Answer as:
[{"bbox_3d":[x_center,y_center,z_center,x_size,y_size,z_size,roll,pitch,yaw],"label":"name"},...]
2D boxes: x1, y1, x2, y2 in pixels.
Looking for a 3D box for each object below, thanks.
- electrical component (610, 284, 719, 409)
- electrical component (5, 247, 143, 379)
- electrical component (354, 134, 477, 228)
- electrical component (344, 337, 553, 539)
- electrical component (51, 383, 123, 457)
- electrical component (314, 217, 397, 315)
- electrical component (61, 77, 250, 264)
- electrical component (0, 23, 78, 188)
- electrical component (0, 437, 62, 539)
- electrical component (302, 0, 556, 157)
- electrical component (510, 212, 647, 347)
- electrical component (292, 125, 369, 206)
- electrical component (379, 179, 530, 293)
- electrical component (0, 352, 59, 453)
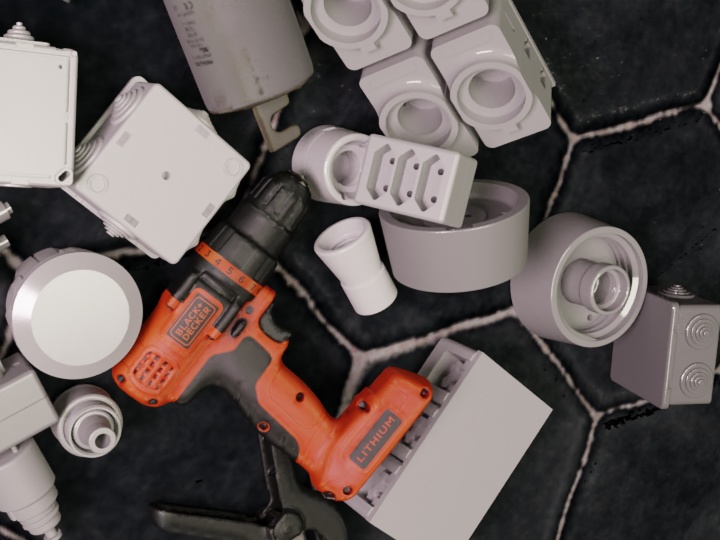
[{"bbox_3d":[0.256,0.061,0.900,0.048,0.100,0.099,0,101,-15],"label":"electrical component"},{"bbox_3d":[-0.183,0.025,0.680,0.080,0.051,0.080,-6,103,-28],"label":"electrical component"},{"bbox_3d":[0.045,-0.058,0.729,0.077,0.066,0.047,6,98,-66],"label":"electrical component"},{"bbox_3d":[0.064,0.139,0.832,0.089,0.062,0.150,39,81,-29],"label":"electrical component"},{"bbox_3d":[-0.174,0.100,0.694,0.043,0.062,0.043,-6,104,-27],"label":"electrical component"},{"bbox_3d":[0.000,0.000,0.781,0.044,0.044,0.065,-38,120,-17],"label":"electrical component"},{"bbox_3d":[-0.131,-0.063,0.691,0.100,0.048,0.099,41,80,-29],"label":"electrical component"},{"bbox_3d":[-0.206,-0.097,0.640,0.062,0.061,0.096,2,92,-28],"label":"electrical component"},{"bbox_3d":[-0.215,0.142,0.694,0.040,0.040,0.078,-31,113,-20],"label":"electrical component"},{"bbox_3d":[0.043,-0.159,0.712,0.186,0.105,0.060,52,32,-34],"label":"electrical component"},{"bbox_3d":[0.183,0.011,0.870,0.108,0.060,0.108,-6,104,-27],"label":"electrical component"},{"bbox_3d":[-0.013,-0.072,0.754,0.055,0.047,0.055,-6,103,-27],"label":"electrical component"},{"bbox_3d":[0.071,-0.020,0.779,0.108,0.108,0.060,-18,115,-24],"label":"electrical component"},{"bbox_3d":[-0.236,0.071,0.663,0.066,0.047,0.076,-29,113,-20],"label":"electrical component"}]
